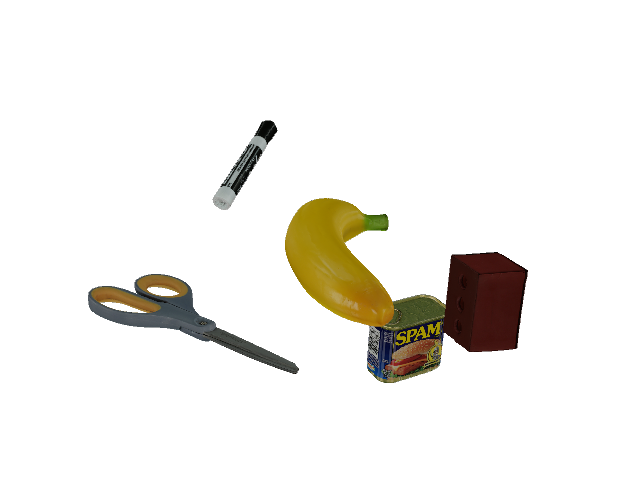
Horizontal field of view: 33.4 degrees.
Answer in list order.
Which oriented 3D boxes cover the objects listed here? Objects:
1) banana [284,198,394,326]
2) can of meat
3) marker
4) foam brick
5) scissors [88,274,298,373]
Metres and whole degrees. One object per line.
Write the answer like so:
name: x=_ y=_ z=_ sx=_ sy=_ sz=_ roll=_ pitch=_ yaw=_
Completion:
banana: x=0.011 y=0.005 z=0.681 sx=0.069 sy=0.037 sz=0.197 roll=1 pitch=19 yaw=3
can of meat: x=0.108 y=0.124 z=1.344 sx=0.101 sy=0.084 sz=0.058 roll=-12 pitch=30 yaw=-28
marker: x=-0.074 y=-0.079 z=1.080 sx=0.020 sy=0.121 sz=0.020 roll=18 pitch=-37 yaw=14
foam brick: x=0.148 y=0.055 z=0.964 sx=0.051 sy=0.078 sz=0.053 roll=-4 pitch=20 yaw=-23
scissors: x=-0.095 y=0.064 z=0.881 sx=0.202 sy=0.016 sz=0.096 roll=13 pitch=23 yaw=17
